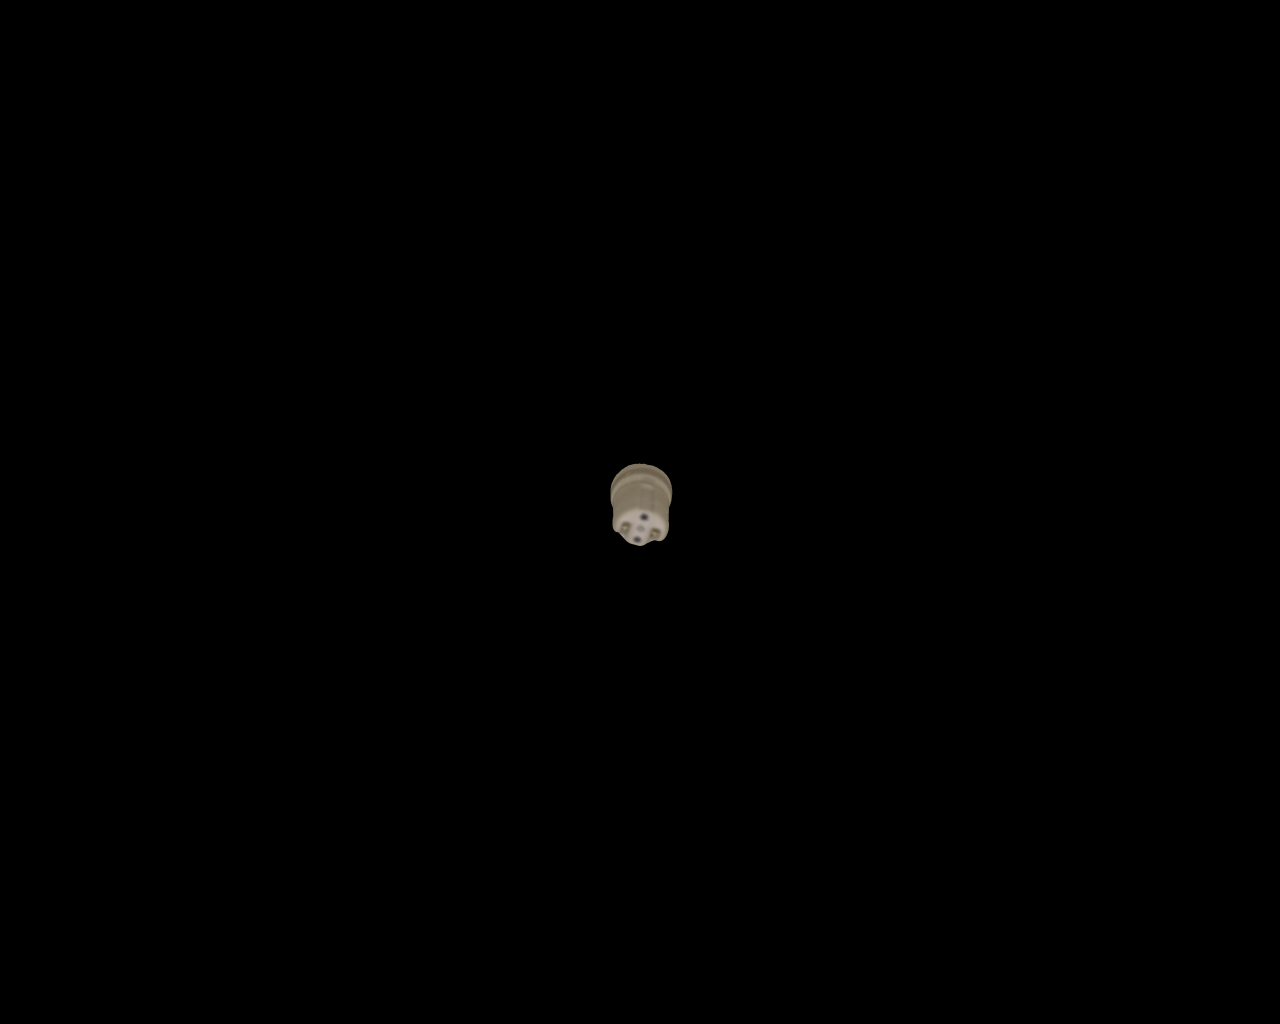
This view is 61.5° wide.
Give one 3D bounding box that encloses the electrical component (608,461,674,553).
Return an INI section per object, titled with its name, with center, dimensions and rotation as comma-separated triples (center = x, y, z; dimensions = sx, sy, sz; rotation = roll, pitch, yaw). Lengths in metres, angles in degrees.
[electrical component]
center = 0.001, -0.003, 0.650
dimensions = 0.040, 0.040, 0.046
rotation = 0, 34, 0
